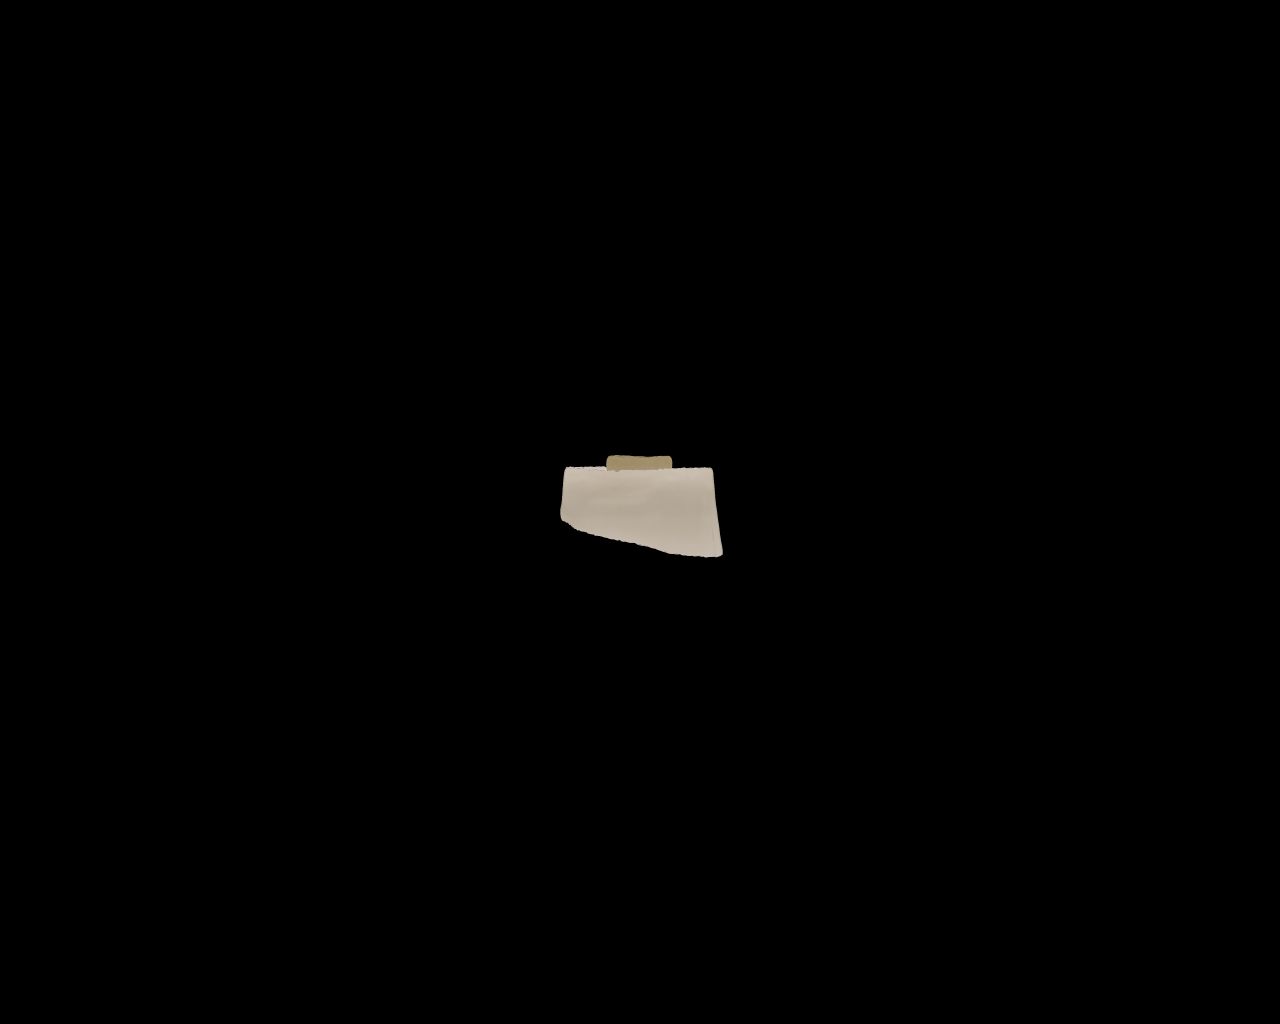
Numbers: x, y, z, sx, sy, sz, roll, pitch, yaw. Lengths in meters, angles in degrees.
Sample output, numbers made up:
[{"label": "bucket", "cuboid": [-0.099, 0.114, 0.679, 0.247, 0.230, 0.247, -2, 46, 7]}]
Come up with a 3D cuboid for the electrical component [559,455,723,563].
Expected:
[{"label": "electrical component", "cuboid": [0.001, -0.003, 0.650, 0.099, 0.064, 0.099, 0, 3, 0]}]
